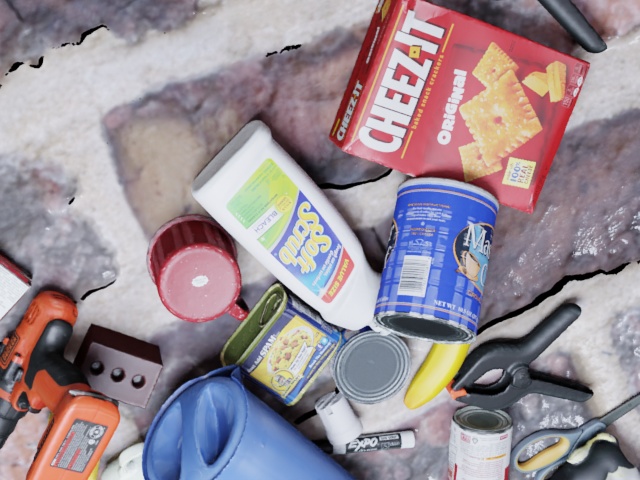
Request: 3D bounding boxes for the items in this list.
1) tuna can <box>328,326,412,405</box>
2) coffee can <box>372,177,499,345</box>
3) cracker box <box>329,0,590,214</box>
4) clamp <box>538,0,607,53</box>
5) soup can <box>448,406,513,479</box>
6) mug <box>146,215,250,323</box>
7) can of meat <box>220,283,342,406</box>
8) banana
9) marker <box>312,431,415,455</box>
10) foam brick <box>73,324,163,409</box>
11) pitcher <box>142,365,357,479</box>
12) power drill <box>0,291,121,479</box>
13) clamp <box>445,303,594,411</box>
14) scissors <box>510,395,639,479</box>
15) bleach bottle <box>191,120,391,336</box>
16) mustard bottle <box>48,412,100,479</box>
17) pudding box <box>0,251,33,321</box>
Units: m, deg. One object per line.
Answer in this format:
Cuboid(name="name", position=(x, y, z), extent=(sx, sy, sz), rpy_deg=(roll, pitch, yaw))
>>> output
Cuboid(name="tuna can", position=(0.053, 0.131, 1.143), extent=(0.086, 0.034, 0.086), rpy_deg=(-3, 108, -11))
Cuboid(name="coffee can", position=(0.114, 0.022, 1.049), extent=(0.102, 0.103, 0.140), rpy_deg=(17, 73, -17))
Cuboid(name="cracker box", position=(0.139, -0.136, 1.057), extent=(0.213, 0.072, 0.164), rpy_deg=(17, 102, -16))
Cuboid(name="clamp", position=(0.208, -0.268, 1.047), extent=(0.209, 0.036, 0.164), rpy_deg=(0, 102, -12))
Cuboid(name="soup can", position=(0.177, 0.244, 1.188), extent=(0.068, 0.068, 0.102), rpy_deg=(-2, 107, -12))
Cuboid(name="mug", position=(-0.114, 0.039, 1.051), extent=(0.093, 0.081, 0.117), rpy_deg=(-43, 111, 3))
Cuboid(name="can of meat", position=(-0.039, 0.110, 1.105), extent=(0.083, 0.057, 0.102), rpy_deg=(36, 97, -22))
Cuboid(name="banana", position=(0.133, 0.093, 1.150), extent=(0.069, 0.037, 0.198), rpy_deg=(6, 105, 6))
Cuboid(name="marker", position=(0.044, 0.225, 1.179), extent=(0.121, 0.020, 0.020), rpy_deg=(-4, 108, -11))
Cuboid(name="foam brick", position=(-0.204, 0.127, 1.076), extent=(0.078, 0.051, 0.053), rpy_deg=(20, 101, -17))
Cuboid(name="pitcher", position=(-0.057, 0.254, 1.077), extent=(0.149, 0.145, 0.242), rpy_deg=(-42, 127, 7))
Cuboid(name="power drill", position=(-0.266, 0.162, 1.004), extent=(0.057, 0.188, 0.184), rpy_deg=(21, 103, -39))
Cuboid(name="clamp", position=(0.226, 0.152, 1.185), extent=(0.171, 0.039, 0.120), rpy_deg=(-23, 104, 0))
Cuboid(name="scissors", position=(0.319, 0.238, 1.245), extent=(0.201, 0.016, 0.096), rpy_deg=(-18, 112, -6))
Cuboid(name="bleach bottle", position=(-0.007, 0.001, 1.066), extent=(0.102, 0.068, 0.250), rpy_deg=(-46, 109, 2))
Cuboid(name="mustard bottle", position=(-0.256, 0.266, 1.085), extent=(0.058, 0.096, 0.192), rpy_deg=(5, 106, -16))
Cuboid(name="pudding box", position=(-0.348, 0.052, 1.029), extent=(0.090, 0.039, 0.113), rpy_deg=(42, 93, -20))
